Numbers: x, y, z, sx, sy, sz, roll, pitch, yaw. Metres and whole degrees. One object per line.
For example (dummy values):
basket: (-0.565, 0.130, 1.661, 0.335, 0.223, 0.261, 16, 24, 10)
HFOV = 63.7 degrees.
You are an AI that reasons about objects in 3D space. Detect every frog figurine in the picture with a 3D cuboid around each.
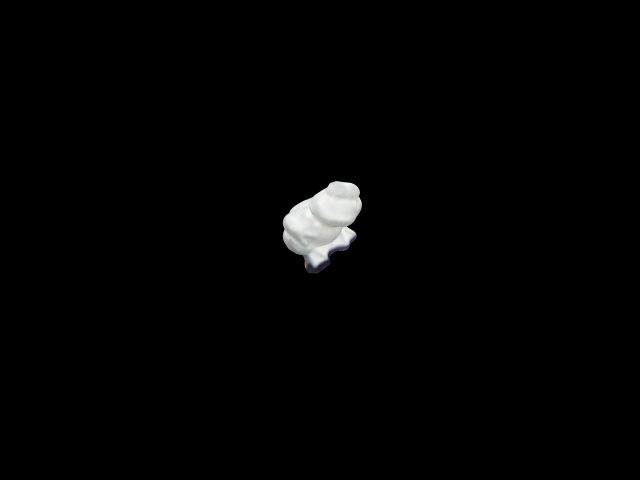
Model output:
frog figurine: (0.003, -0.043, 0.850, 0.138, 0.125, 0.155, -20, -38, -17)
